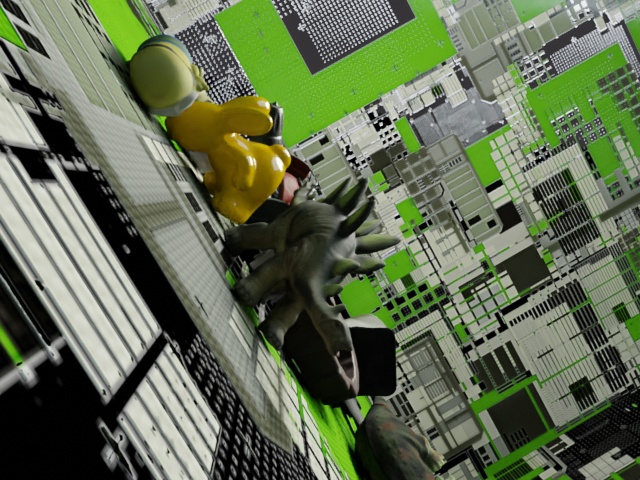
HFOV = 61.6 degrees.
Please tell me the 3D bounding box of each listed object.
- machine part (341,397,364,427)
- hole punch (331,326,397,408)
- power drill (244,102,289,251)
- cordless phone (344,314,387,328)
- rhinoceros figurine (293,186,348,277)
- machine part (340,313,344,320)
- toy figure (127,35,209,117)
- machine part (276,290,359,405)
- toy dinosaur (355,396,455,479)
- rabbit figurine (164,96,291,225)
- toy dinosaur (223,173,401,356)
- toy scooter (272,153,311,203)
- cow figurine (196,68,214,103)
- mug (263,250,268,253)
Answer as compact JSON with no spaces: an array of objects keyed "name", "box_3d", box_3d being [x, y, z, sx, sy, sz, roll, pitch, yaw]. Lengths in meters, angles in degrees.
[{"name":"machine part","box_3d":[0.064,0.314,0.965,0.139,0.039,0.084,-125,-167,-50]},{"name":"hole punch","box_3d":[0.057,0.198,0.880,0.092,0.116,0.142,140,-47,-74]},{"name":"power drill","box_3d":[-0.101,-0.099,0.935,0.207,0.086,0.231,-111,-146,-46]},{"name":"cordless phone","box_3d":[0.033,0.141,1.001,0.088,0.147,0.184,111,-41,-61]},{"name":"rhinoceros figurine","box_3d":[-0.002,-0.003,0.939,0.190,0.112,0.073,64,-6,-27]},{"name":"machine part","box_3d":[-0.009,0.147,1.131,0.201,0.087,0.201,62,-2,0]},{"name":"toy figure","box_3d":[-0.207,-0.221,0.700,0.089,0.082,0.180,40,18,-35]},{"name":"machine part","box_3d":[0.000,0.138,0.747,0.179,0.056,0.179,-23,91,-80]},{"name":"toy dinosaur","box_3d":[0.113,0.317,0.738,0.405,0.131,0.192,48,-12,53]},{"name":"rabbit figurine","box_3d":[-0.131,-0.129,0.752,0.173,0.162,0.122,41,20,-29]},{"name":"toy dinosaur","box_3d":[-0.013,0.000,0.685,0.105,0.199,0.472,65,-2,-26]},{"name":"toy scooter","box_3d":[-0.071,-0.127,1.122,0.135,0.075,0.184,15,47,-35]},{"name":"cow figurine","box_3d":[-0.216,-0.222,0.955,0.127,0.085,0.195,72,-8,-74]},{"name":"mug","box_3d":[-0.084,0.005,1.070,0.081,0.109,0.107,-143,-115,-64]}]
